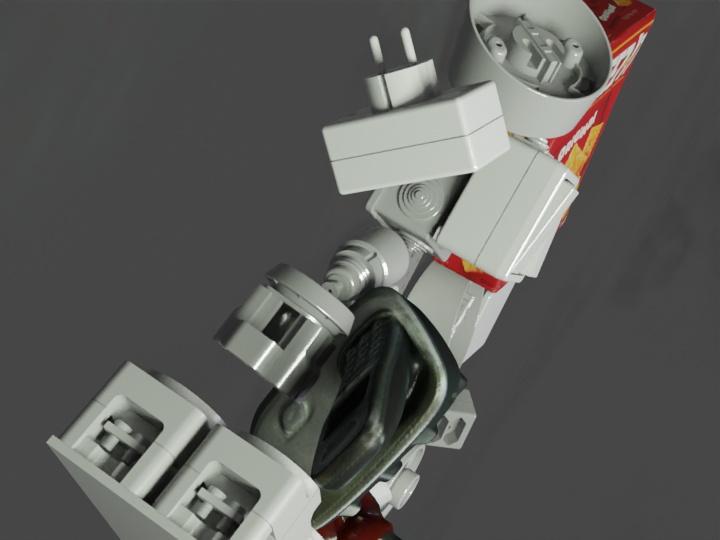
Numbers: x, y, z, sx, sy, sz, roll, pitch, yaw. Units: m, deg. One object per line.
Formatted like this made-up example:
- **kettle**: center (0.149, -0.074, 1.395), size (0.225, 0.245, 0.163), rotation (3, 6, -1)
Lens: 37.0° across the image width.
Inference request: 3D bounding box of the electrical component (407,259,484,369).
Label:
- **electrical component**: center (0.074, 0.036, 0.922), size (0.099, 0.064, 0.099), rotation (-52, 162, -24)

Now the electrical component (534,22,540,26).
- **electrical component**: center (0.123, -0.163, 0.714), size (0.035, 0.061, 0.035), rotation (-52, 162, -24)

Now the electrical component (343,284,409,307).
- **electrical component**: center (0.017, 0.025, 0.737), size (0.035, 0.061, 0.035), rotation (-52, 162, -24)

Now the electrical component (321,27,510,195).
- **electrical component**: center (0.024, -0.086, 0.557), size (0.047, 0.083, 0.075), rotation (-35, 113, -54)

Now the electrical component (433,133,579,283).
- **electrical component**: center (0.101, -0.043, 0.685), size (0.096, 0.061, 0.062), rotation (-61, 164, 7)

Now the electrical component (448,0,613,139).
- **electrical component**: center (0.104, -0.131, 0.662), size (0.099, 0.099, 0.064), rotation (-42, 163, -44)

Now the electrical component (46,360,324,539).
- **electrical component**: center (-0.079, 0.126, 0.557), size (0.060, 0.105, 0.186), rotation (-52, 162, -23)

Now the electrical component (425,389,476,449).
- **electrical component**: center (0.060, 0.126, 1.041), size (0.075, 0.083, 0.047), rotation (-102, -154, -52)

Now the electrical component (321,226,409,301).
- **electrical component**: center (0.000, 0.000, 0.682), size (0.078, 0.040, 0.040), rotation (-35, 151, -54)

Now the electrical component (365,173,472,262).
- **electrical component**: center (0.054, -0.058, 0.723), size (0.099, 0.048, 0.100), rotation (-58, 164, -2)

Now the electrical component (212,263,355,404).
- **electrical component**: center (-0.040, 0.034, 0.594), size (0.057, 0.058, 0.078), rotation (-53, 163, -8)

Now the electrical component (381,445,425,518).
- **electrical component**: center (0.025, 0.209, 1.088), size (0.108, 0.060, 0.108), rotation (-52, 163, -23)

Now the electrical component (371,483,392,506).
- **electrical component**: center (-0.020, 0.189, 0.937), size (0.077, 0.043, 0.079), rotation (-29, 123, -15)

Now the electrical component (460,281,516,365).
- **electrical component**: center (0.101, 0.037, 1.030), size (0.100, 0.048, 0.099), rotation (-29, 146, -60)
